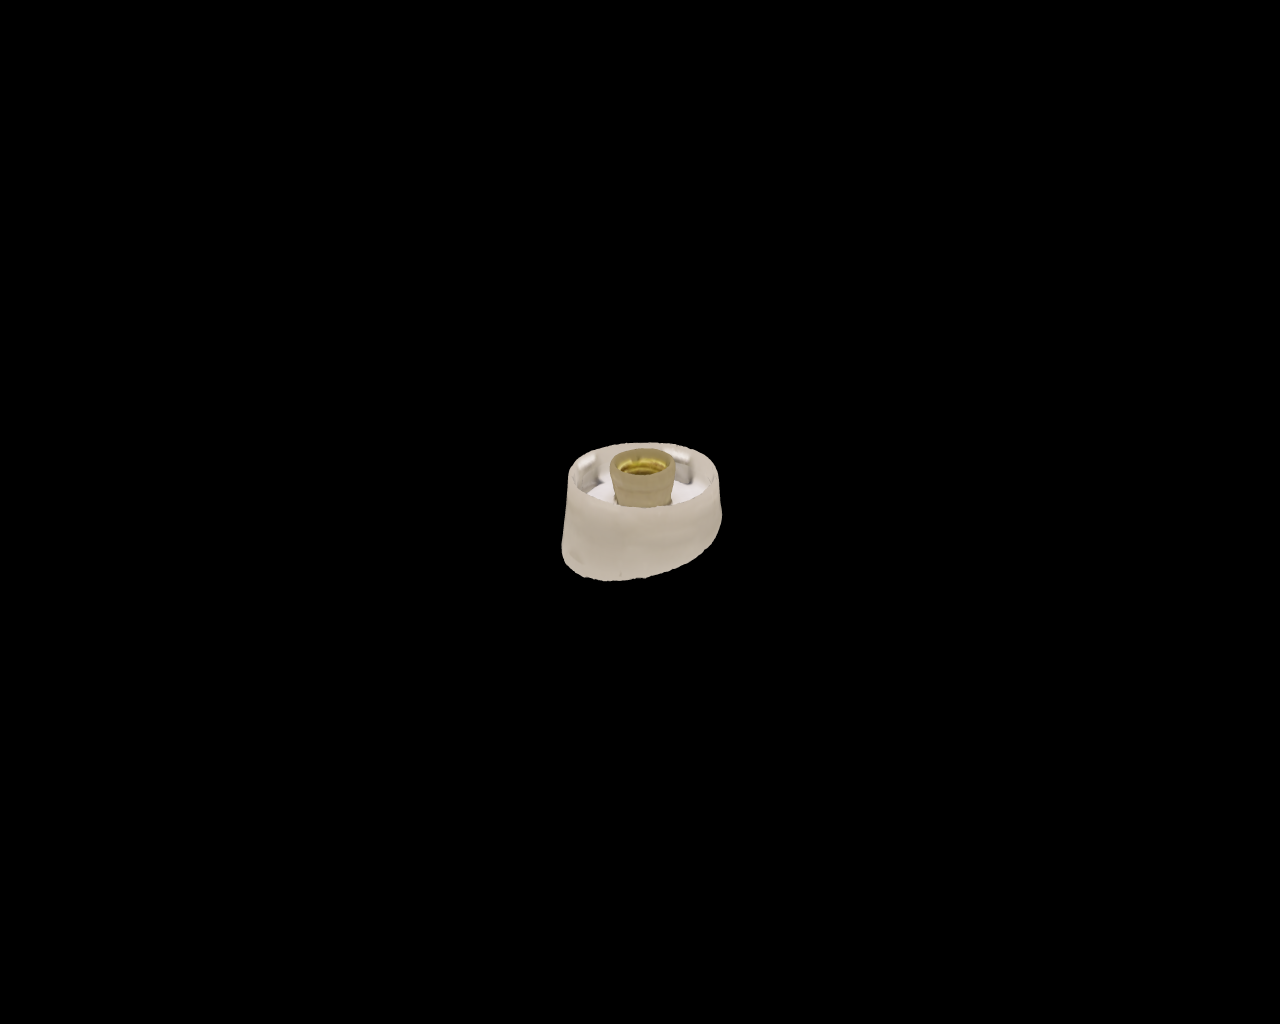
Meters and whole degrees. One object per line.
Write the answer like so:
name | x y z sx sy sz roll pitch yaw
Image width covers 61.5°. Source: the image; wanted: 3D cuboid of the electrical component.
electrical component | 0.001 -0.003 0.650 0.099 0.064 0.099 0 28 0
